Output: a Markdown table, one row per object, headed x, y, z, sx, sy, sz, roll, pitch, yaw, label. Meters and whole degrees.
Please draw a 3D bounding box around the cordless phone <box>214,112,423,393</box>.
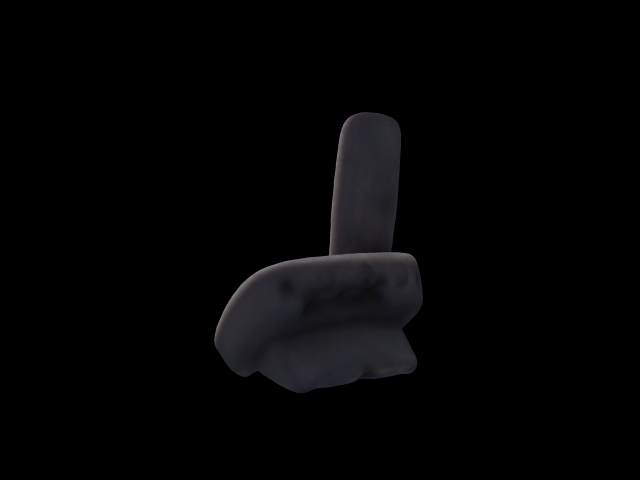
| x | y | z | sx | sy | sz | roll | pitch | yaw | label |
| --- | --- | --- | --- | --- | --- | --- | --- | --- | --- |
| 0.004 | 0.001 | 0.400 | 0.148 | 0.185 | 0.093 | -2 | 3 | -43 | cordless phone |
